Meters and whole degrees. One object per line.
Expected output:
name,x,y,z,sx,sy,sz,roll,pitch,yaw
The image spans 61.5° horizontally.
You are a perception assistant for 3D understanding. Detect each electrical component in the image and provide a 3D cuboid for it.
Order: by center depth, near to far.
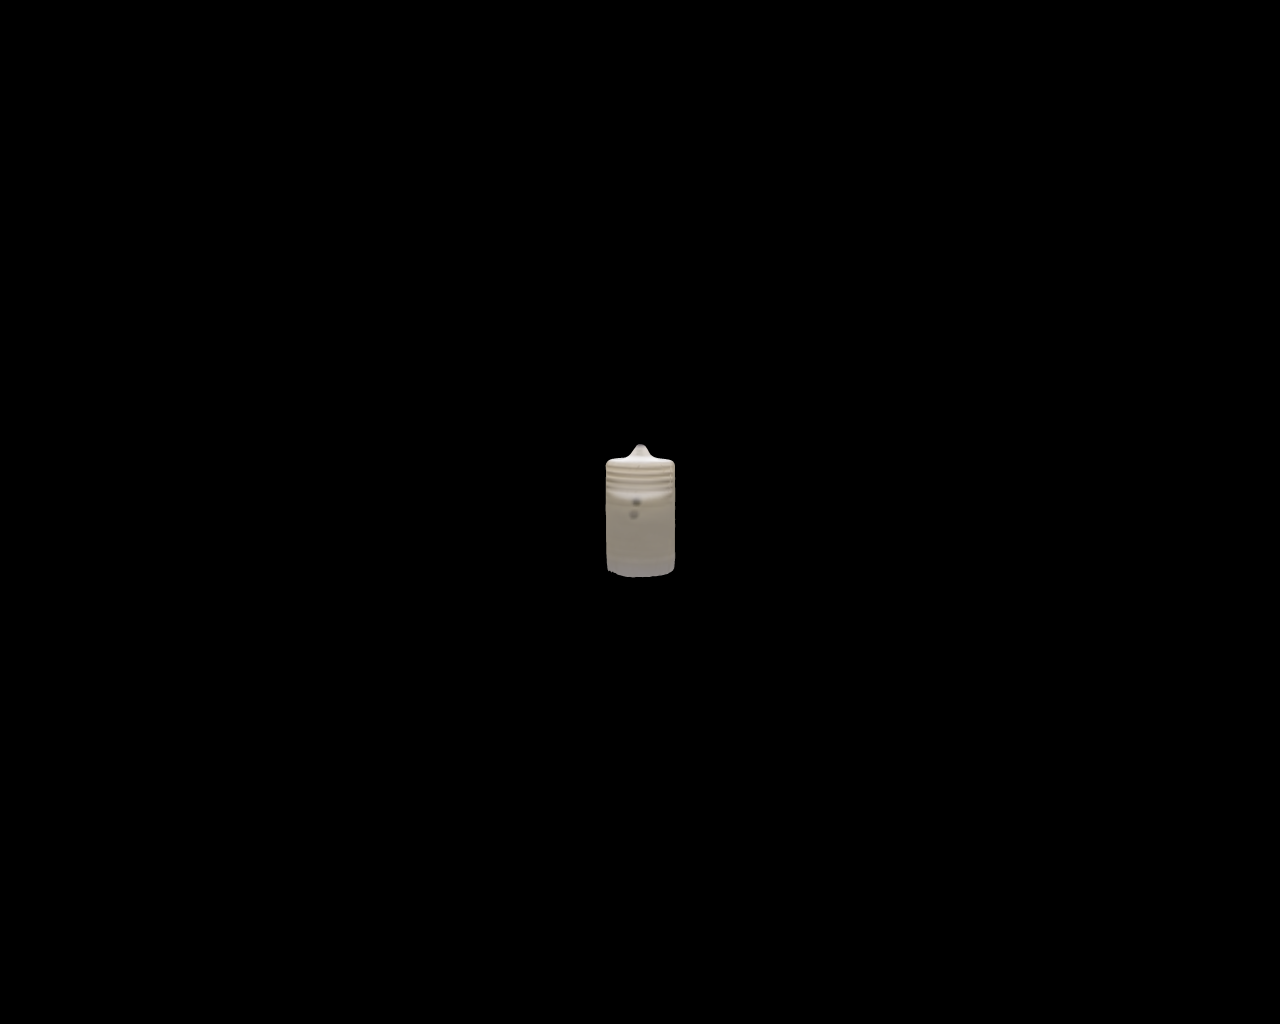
electrical component,0.001,-0.003,0.650,0.043,0.080,0.043,0,9,0
